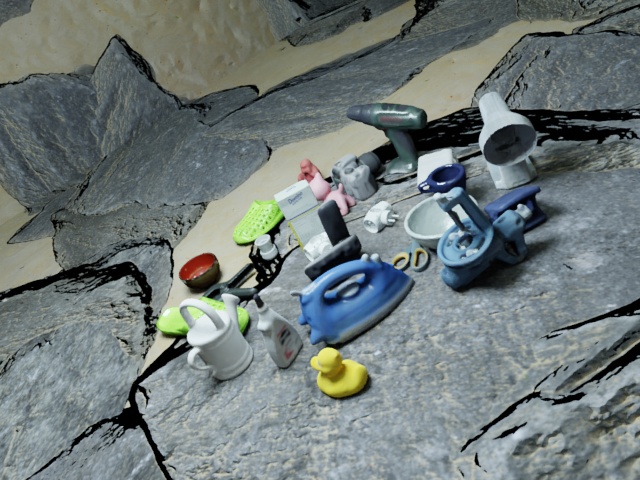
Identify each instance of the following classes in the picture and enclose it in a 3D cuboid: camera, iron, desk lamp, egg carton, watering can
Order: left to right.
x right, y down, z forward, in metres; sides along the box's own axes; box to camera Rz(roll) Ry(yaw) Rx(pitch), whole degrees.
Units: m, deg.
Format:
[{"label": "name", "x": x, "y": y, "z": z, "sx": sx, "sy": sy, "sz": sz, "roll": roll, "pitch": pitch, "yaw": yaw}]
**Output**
[{"label": "watering can", "x": -0.226, "y": 0.190, "z": 1.208, "sx": 0.100, "sy": 0.194, "sz": 0.173, "roll": -16, "pitch": 33, "yaw": 17}, {"label": "iron", "x": 0.065, "y": 0.100, "z": 1.180, "sx": 0.258, "sy": 0.142, "sz": 0.118, "roll": -31, "pitch": 32, "yaw": -8}, {"label": "camera", "x": 0.113, "y": -0.198, "z": 1.627, "sx": 0.137, "sy": 0.101, "sz": 0.142, "roll": -37, "pitch": 33, "yaw": -17}, {"label": "egg carton", "x": 0.306, "y": -0.175, "z": 1.481, "sx": 0.107, "sy": 0.069, "sz": 0.150, "roll": -14, "pitch": 33, "yaw": 20}, {"label": "desk lamp", "x": 0.427, "y": -0.224, "z": 1.326, "sx": 0.117, "sy": 0.214, "sz": 0.203, "roll": -18, "pitch": 32, "yaw": 13}]

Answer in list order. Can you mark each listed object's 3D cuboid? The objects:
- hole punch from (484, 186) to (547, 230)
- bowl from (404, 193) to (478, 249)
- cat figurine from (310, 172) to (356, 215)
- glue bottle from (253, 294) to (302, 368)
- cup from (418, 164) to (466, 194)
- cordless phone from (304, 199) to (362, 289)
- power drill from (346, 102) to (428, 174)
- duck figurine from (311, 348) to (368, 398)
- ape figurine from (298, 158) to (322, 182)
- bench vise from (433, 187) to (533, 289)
[{"label": "hole punch", "x": 0.413, "y": -0.074, "z": 1.233, "sx": 0.108, "sy": 0.091, "sz": 0.101, "roll": -28, "pitch": 31, "yaw": -3}, {"label": "bowl", "x": 0.278, "y": -0.031, "z": 1.282, "sx": 0.167, "sy": 0.075, "sz": 0.167, "roll": -19, "pitch": 32, "yaw": 12}, {"label": "cat figurine", "x": 0.020, "y": -0.131, "z": 1.579, "sx": 0.127, "sy": 0.118, "sz": 0.067, "roll": 2, "pitch": 41, "yaw": 38}, {"label": "glue bottle", "x": -0.094, "y": 0.175, "z": 1.155, "sx": 0.037, "sy": 0.173, "sz": 0.078, "roll": -2, "pitch": 39, "yaw": 34}, {"label": "cup", "x": 0.301, "y": -0.118, "z": 1.375, "sx": 0.117, "sy": 0.095, "sz": 0.091, "roll": -20, "pitch": 32, "yaw": 10}, {"label": "cordless phone", "x": 0.012, "y": 0.005, "z": 1.318, "sx": 0.148, "sy": 0.185, "sz": 0.093, "roll": -36, "pitch": 32, "yaw": -15}, {"label": "power drill", "x": 0.200, "y": -0.290, "z": 1.595, "sx": 0.228, "sy": 0.209, "sz": 0.076, "roll": 0, "pitch": 40, "yaw": 36}, {"label": "duck figurine", "x": 0.031, "y": 0.236, "z": 1.056, "sx": 0.104, "sy": 0.086, "sz": 0.077, "roll": -6, "pitch": 37, "yaw": 30}, {"label": "ape figurine", "x": -0.034, "y": -0.208, "z": 1.757, "sx": 0.077, "sy": 0.092, "sz": 0.076, "roll": 13, "pitch": 48, "yaw": 46}, {"label": "bench vise", "x": 0.305, "y": -0.032, "z": 1.124, "sx": 0.208, "sy": 0.220, "sz": 0.121, "roll": -37, "pitch": 33, "yaw": -17}]
